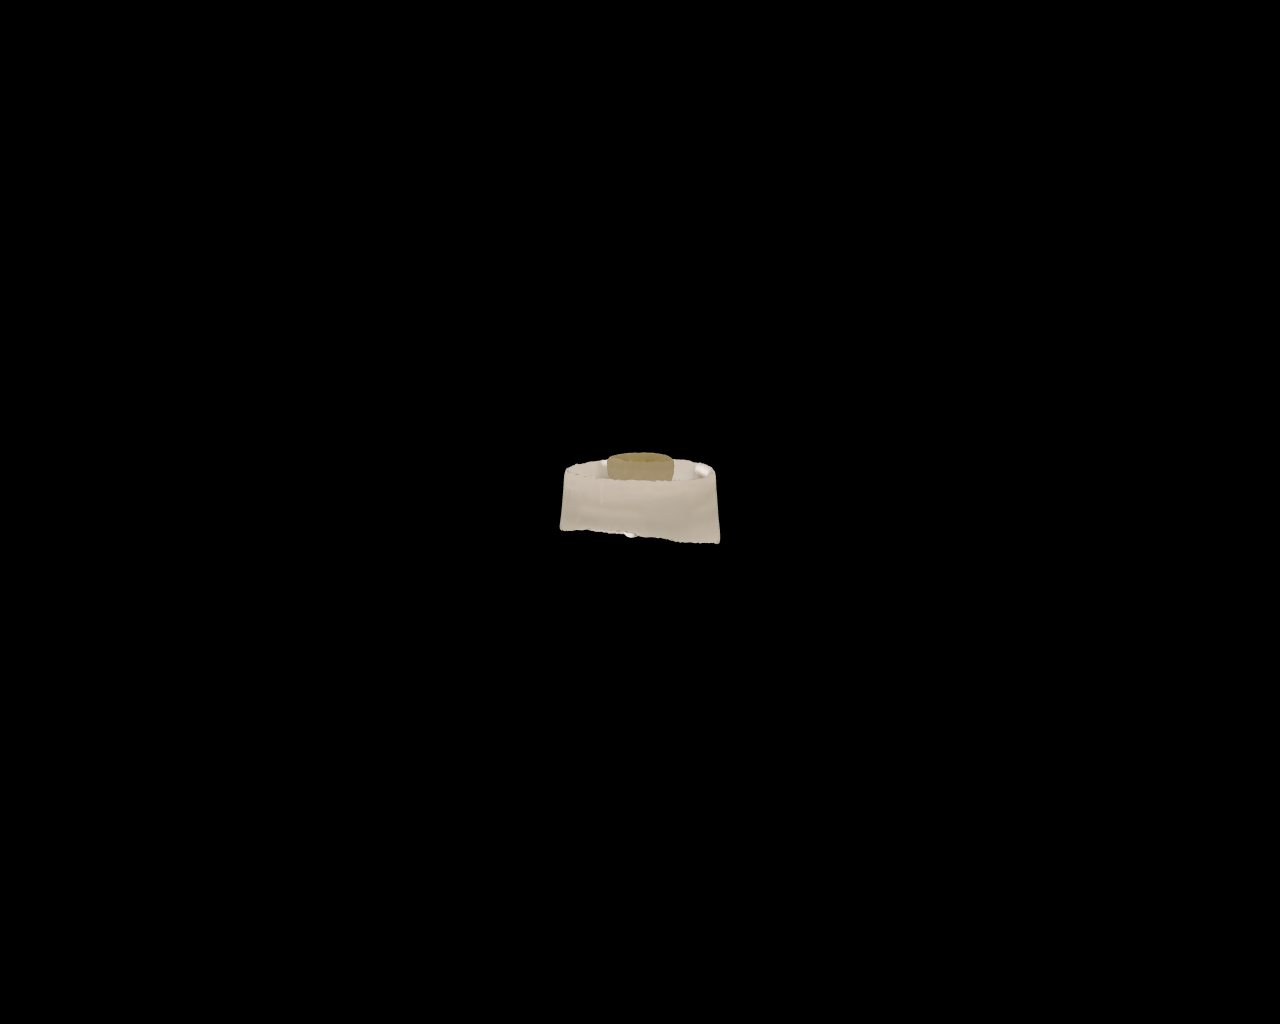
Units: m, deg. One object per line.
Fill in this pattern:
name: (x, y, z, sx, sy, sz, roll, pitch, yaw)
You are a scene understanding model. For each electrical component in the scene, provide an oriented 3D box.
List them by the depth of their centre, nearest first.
electrical component: (0.001, -0.003, 0.650, 0.099, 0.064, 0.099, 0, 11, 0)
